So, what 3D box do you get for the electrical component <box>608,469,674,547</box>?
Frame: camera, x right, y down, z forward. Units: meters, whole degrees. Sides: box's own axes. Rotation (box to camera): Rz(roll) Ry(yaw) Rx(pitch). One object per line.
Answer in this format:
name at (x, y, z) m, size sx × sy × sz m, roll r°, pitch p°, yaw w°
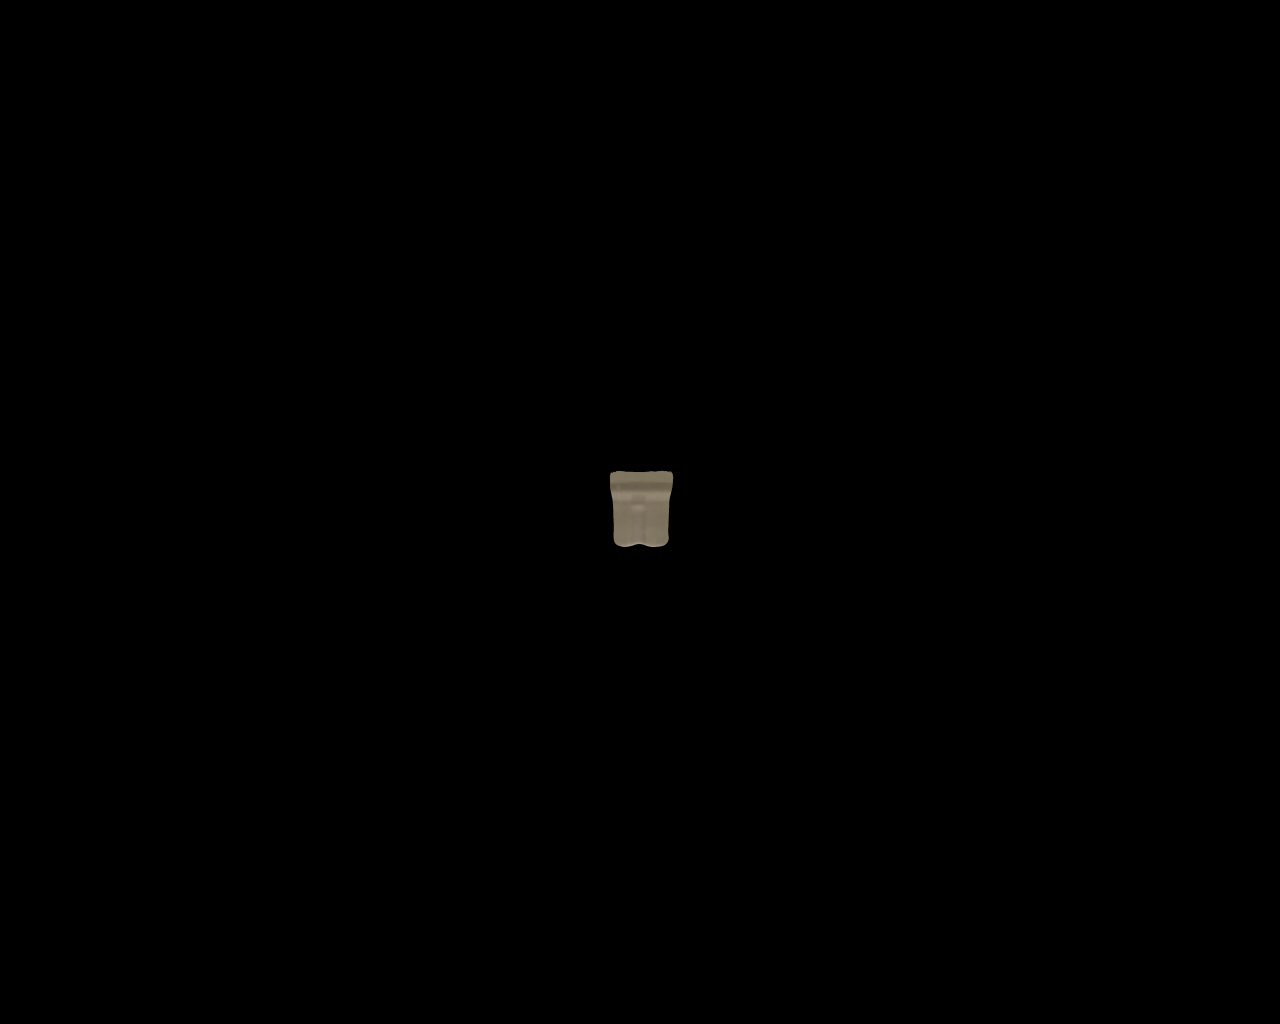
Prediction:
electrical component at (0.001, -0.003, 0.650) m, size 0.040 × 0.046 × 0.040 m, roll 0°, pitch 0°, yaw 0°
